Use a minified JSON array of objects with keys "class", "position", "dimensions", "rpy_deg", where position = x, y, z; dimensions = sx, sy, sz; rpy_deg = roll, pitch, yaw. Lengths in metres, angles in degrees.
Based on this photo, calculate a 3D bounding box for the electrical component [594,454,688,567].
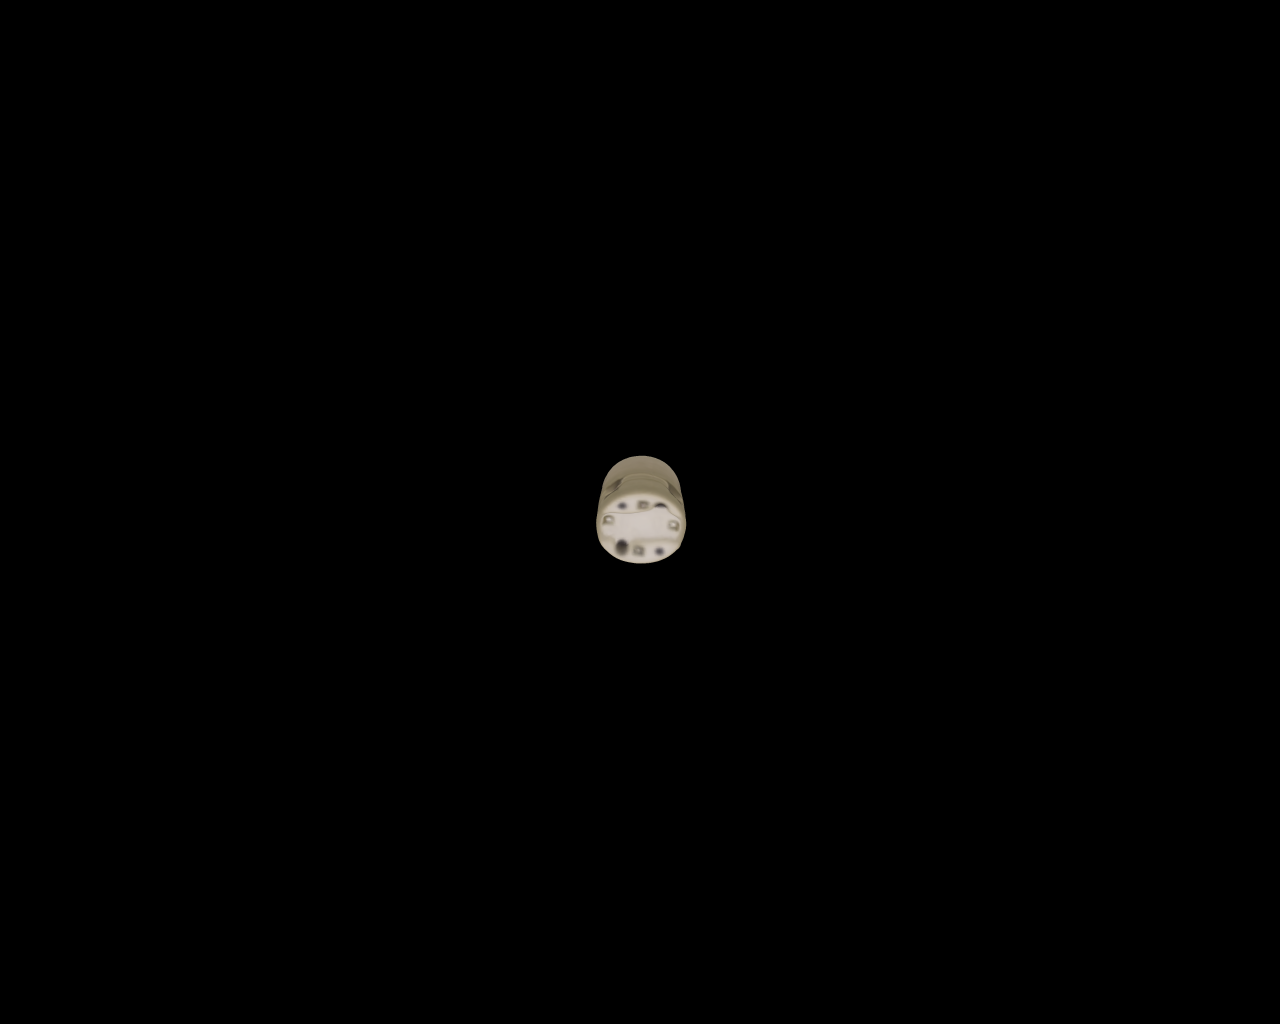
[{"class":"electrical component","position":[0.001,-0.003,0.650],"dimensions":[0.055,0.055,0.047],"rpy_deg":[0,34,0]}]
